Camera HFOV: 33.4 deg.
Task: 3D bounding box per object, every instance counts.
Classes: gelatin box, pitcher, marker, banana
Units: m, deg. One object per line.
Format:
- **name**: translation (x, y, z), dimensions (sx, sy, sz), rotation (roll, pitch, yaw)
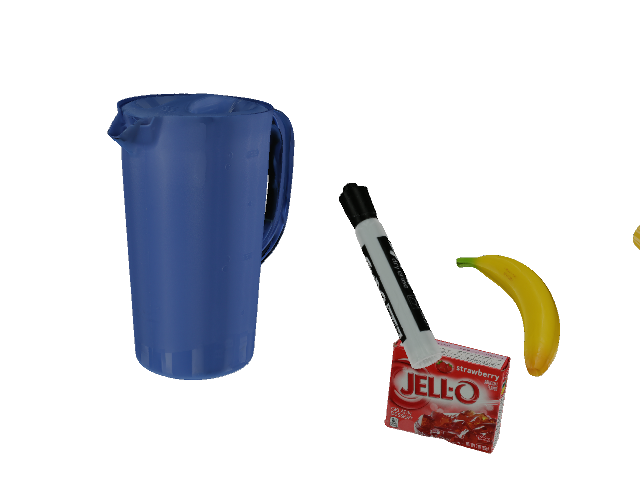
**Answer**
- **gelatin box**: translation (0.097, 0.118, 0.828), dimensions (0.089, 0.073, 0.030), rotation (12, 22, 19)
- **pitcher**: translation (-0.102, -0.008, 0.948), dimensions (0.149, 0.243, 0.145), rotation (2, 16, 1)
- **marker**: translation (0.039, 0.018, 0.627), dimensions (0.020, 0.121, 0.020), rotation (-19, -24, -9)
- **banana**: translation (0.213, 0.069, 1.131), dimensions (0.069, 0.037, 0.198), rotation (-28, 37, 0)

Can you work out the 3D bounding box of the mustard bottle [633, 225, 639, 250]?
- **mustard bottle**: translation (0.264, 0.034, 0.647), dimensions (0.096, 0.058, 0.192), rotation (-20, 33, -22)
